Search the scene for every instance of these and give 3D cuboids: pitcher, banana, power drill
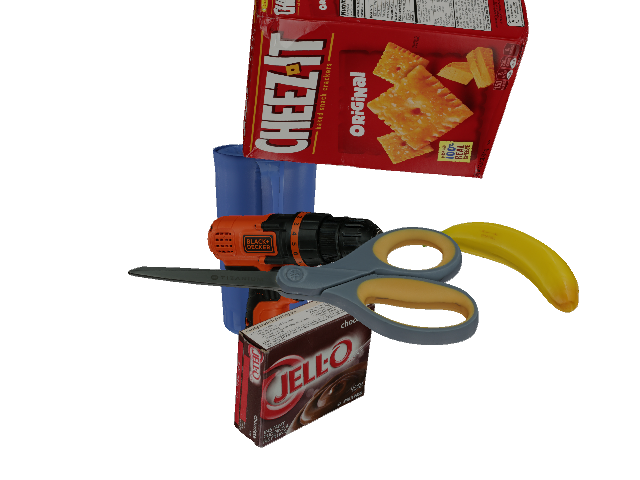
[{"bbox_3d":[-0.070,-0.001,1.356,0.145,0.243,0.148,10,15,37],"label":"pitcher"},{"bbox_3d":[0.188,0.020,1.041,0.069,0.037,0.198,-38,37,-22],"label":"banana"},{"bbox_3d":[-0.019,0.064,1.039,0.185,0.188,0.057,2,11,30],"label":"power drill"}]

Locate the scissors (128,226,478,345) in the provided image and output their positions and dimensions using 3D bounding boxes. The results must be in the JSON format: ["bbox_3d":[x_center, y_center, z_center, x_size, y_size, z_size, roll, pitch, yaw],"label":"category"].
[{"bbox_3d":[-0.002,0.013,0.632,0.202,0.016,0.096,14,43,12],"label":"scissors"}]

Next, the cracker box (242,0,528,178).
[{"bbox_3d":[0.047,-0.134,0.882,0.213,0.072,0.164,4,-38,-5],"label":"cracker box"}]

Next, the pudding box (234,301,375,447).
[{"bbox_3d":[-0.012,0.095,0.820,0.113,0.090,0.039,-22,40,-39],"label":"pudding box"}]
